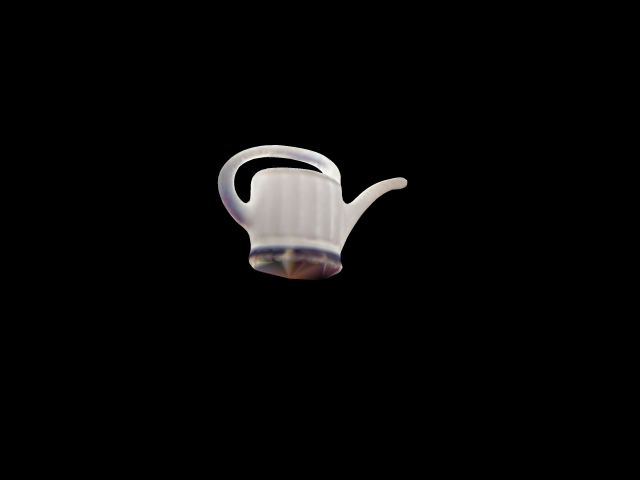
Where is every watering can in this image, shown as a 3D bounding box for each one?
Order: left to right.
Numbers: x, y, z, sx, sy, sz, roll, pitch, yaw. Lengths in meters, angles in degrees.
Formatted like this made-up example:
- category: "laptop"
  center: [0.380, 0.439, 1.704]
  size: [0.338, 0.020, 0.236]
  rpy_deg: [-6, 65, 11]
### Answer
- category: "watering can"
  center: [0.003, -0.043, 0.850]
  size: [0.347, 0.228, 0.102]
  rpy_deg: [7, -19, -22]
